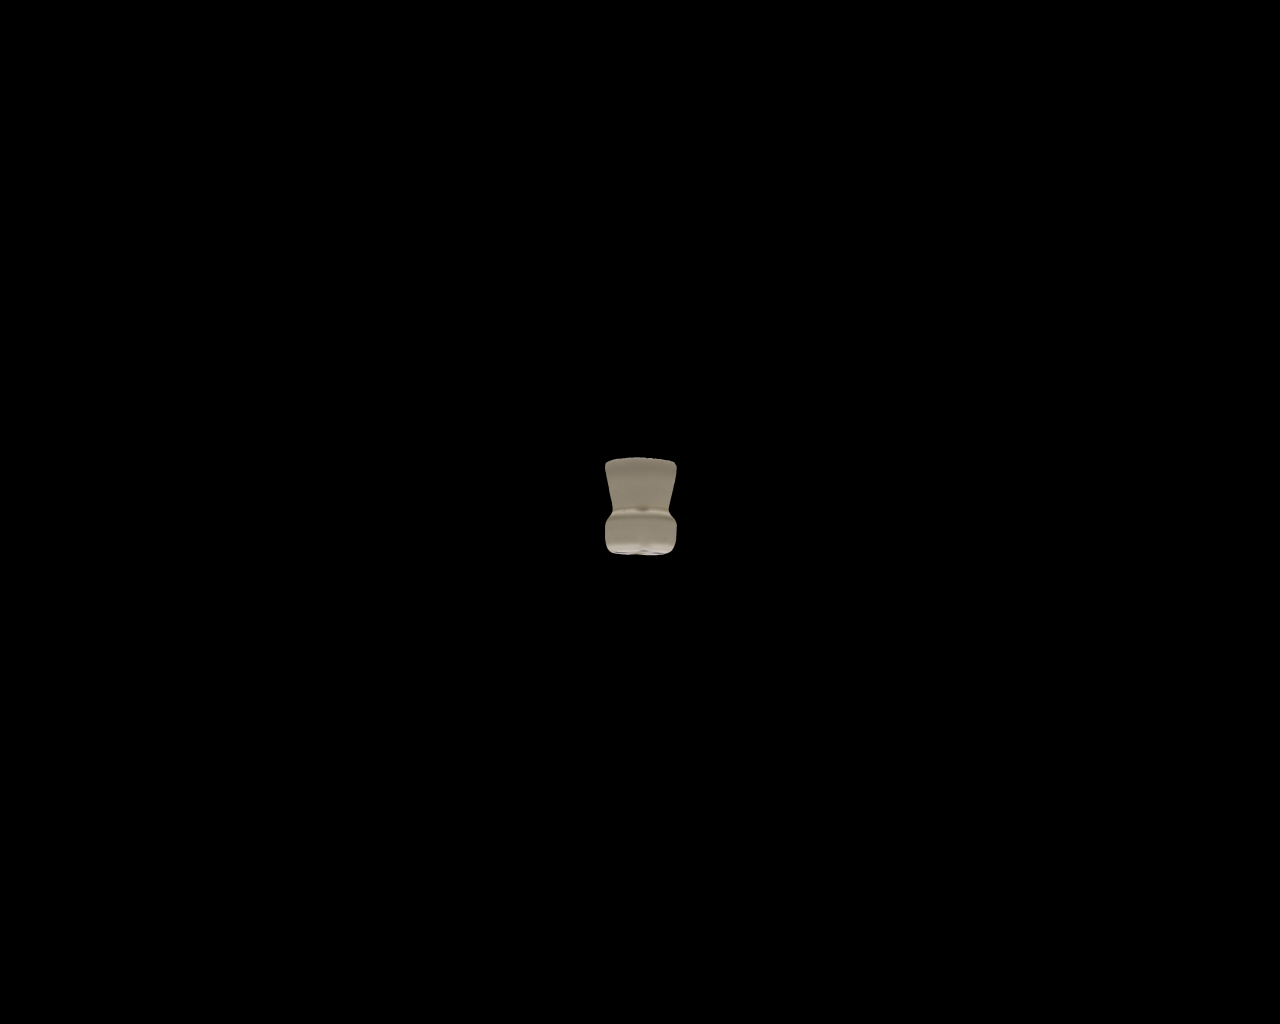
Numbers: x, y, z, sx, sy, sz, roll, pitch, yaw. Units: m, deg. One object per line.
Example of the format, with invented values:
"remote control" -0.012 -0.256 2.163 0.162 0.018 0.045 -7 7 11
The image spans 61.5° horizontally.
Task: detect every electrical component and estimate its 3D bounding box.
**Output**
"electrical component" 0.001 -0.003 0.650 0.045 0.055 0.045 0 -7 0
